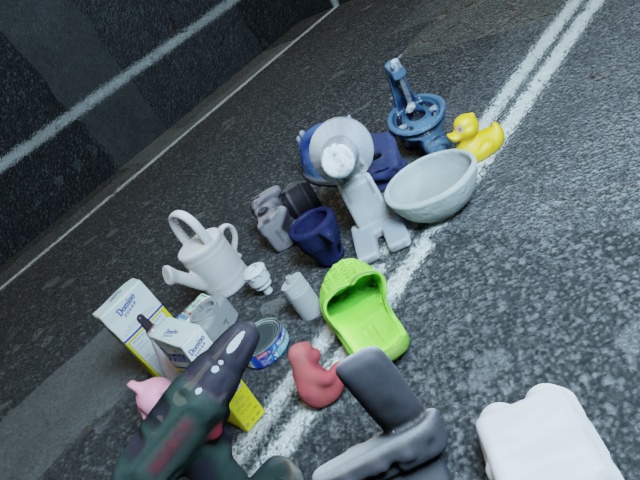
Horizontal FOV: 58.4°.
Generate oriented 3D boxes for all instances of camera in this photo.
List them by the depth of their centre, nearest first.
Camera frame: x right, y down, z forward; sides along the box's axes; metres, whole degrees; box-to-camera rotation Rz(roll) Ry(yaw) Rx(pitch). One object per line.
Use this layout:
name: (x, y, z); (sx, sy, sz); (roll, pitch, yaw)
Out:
camera: (-0.070, -0.067, 1.217); (0.137, 0.101, 0.143); (-31, 27, 3)

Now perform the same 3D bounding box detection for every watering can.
watering can: (-0.235, 0.025, 1.137); (0.100, 0.194, 0.173); (-15, 32, 31)

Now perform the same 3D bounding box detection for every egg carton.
egg carton: (0.205, 0.203, 0.520); (0.107, 0.069, 0.150); (-27, 28, 11)

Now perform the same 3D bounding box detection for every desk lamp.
desk lamp: (0.064, -0.100, 1.007); (0.118, 0.214, 0.203); (-27, 28, 11)

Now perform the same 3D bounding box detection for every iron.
iron: (0.018, -0.210, 1.314); (0.257, 0.142, 0.119); (0, 42, 46)

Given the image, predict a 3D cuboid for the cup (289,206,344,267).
cup: (0.009, 0.004, 1.024); (0.092, 0.095, 0.117); (-39, 28, -13)

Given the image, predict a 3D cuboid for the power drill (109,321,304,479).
power drill: (-0.111, 0.233, 0.650); (0.230, 0.209, 0.075); (-44, 29, -20)

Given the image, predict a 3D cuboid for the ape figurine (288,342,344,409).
ape figurine: (-0.009, 0.174, 0.768); (0.076, 0.092, 0.077); (-45, 30, -23)

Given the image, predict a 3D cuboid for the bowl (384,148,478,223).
bowl: (0.199, -0.081, 0.985); (0.167, 0.075, 0.167); (-25, 28, 15)

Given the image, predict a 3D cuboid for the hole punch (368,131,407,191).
hole punch: (0.119, -0.159, 1.178); (0.108, 0.091, 0.101); (-18, 31, 26)

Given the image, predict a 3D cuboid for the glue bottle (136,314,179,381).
glue bottle: (-0.232, 0.178, 0.906); (0.037, 0.173, 0.078); (-16, 32, 29)

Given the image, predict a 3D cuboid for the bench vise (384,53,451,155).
bench vise: (0.168, -0.274, 1.174); (0.121, 0.220, 0.206); (-40, 28, -14)

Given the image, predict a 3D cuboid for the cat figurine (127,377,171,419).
cat figurine: (-0.253, 0.245, 0.879); (0.127, 0.118, 0.067); (5, 46, 50)

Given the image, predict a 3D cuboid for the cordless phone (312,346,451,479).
cordless phone: (0.042, 0.190, 0.585); (0.147, 0.185, 0.094); (-31, 27, 3)

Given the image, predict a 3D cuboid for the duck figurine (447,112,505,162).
duck figurine: (0.287, -0.200, 1.074); (0.104, 0.086, 0.077); (-28, 28, 10)
